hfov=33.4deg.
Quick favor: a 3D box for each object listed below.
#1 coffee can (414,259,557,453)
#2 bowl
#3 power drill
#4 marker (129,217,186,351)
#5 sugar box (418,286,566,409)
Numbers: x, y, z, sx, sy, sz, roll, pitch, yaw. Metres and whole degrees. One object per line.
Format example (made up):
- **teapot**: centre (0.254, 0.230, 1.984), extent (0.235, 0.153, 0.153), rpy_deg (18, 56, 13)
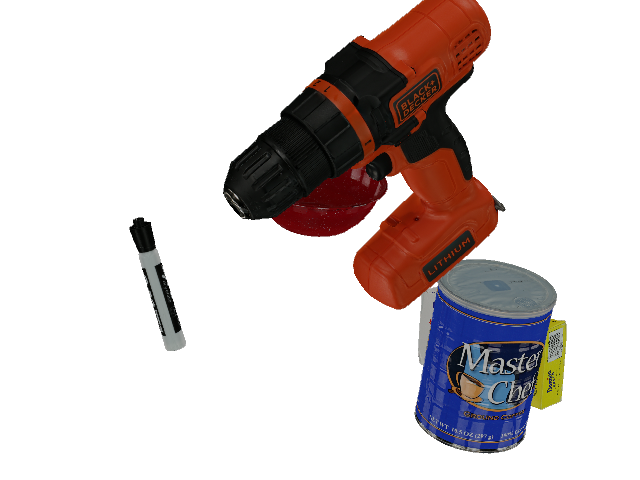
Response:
- **coffee can**: centre (0.144, 0.101, 0.945), extent (0.103, 0.140, 0.103), rpy_deg (6, 23, -3)
- **bowl**: centre (-0.006, -0.049, 1.220), extent (0.162, 0.055, 0.162), rpy_deg (5, 27, -3)
- **power drill**: centre (0.038, -0.037, 0.652), extent (0.057, 0.184, 0.187), rpy_deg (43, -14, 35)
- **marker**: centre (-0.141, 0.038, 0.922), extent (0.020, 0.121, 0.020), rpy_deg (-13, 17, 4)
- **sugar box**: centre (0.187, 0.116, 1.188), extent (0.177, 0.093, 0.048), rpy_deg (14, 18, 43)
